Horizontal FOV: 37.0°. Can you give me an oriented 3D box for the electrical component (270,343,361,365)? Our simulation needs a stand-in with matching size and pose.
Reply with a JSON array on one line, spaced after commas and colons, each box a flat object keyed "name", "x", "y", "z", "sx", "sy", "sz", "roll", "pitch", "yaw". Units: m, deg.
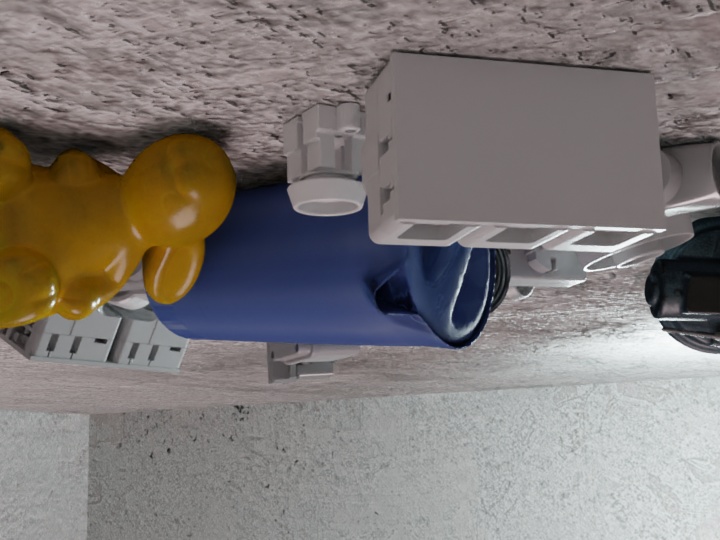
[{"name": "electrical component", "x": -0.044, "y": 0.025, "z": 0.958, "sx": 0.057, "sy": 0.113, "sz": 0.078, "roll": 0, "pitch": 170, "yaw": -25}]

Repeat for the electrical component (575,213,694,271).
[{"name": "electrical component", "x": 0.213, "y": -0.038, "z": 0.857, "sx": 0.099, "sy": 0.064, "sz": 0.099, "roll": -15, "pitch": 169, "yaw": -3}]

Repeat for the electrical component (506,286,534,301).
[{"name": "electrical component", "x": 0.140, "y": 0.006, "z": 1.068, "sx": 0.055, "sy": 0.048, "sz": 0.066, "roll": -1, "pitch": 172, "yaw": 40}]

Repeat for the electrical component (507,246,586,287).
[{"name": "electrical component", "x": 0.162, "y": -0.015, "z": 0.950, "sx": 0.083, "sy": 0.047, "sz": 0.076, "roll": 2, "pitch": 169, "yaw": -16}]

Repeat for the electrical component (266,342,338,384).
[{"name": "electrical component", "x": -0.059, "y": 0.046, "z": 1.046, "sx": 0.063, "sy": 0.121, "sz": 0.078, "roll": -2, "pitch": 169, "yaw": -10}]

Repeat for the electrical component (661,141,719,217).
[{"name": "electrical component", "x": 0.201, "y": -0.061, "z": 0.722, "sx": 0.077, "sy": 0.043, "sz": 0.079, "roll": -11, "pitch": 165, "yaw": 42}]

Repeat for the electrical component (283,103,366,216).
[{"name": "electrical component", "x": -0.020, "y": -0.064, "z": 0.645, "sx": 0.048, "sy": 0.055, "sz": 0.066, "roll": 5, "pitch": 167, "yaw": -32}]

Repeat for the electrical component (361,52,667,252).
[{"name": "electrical component", "x": 0.081, "y": -0.060, "z": 0.587, "sx": 0.150, "sy": 0.089, "sz": 0.062, "roll": 2, "pitch": 169, "yaw": -15}]

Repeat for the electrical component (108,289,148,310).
[{"name": "electrical component", "x": -0.175, "y": 0.010, "z": 1.024, "sx": 0.138, "sy": 0.052, "sz": 0.074, "roll": -3, "pitch": 169, "yaw": 10}]

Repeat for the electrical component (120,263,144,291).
[{"name": "electrical component", "x": -0.194, "y": -0.009, "z": 0.944, "sx": 0.077, "sy": 0.044, "sz": 0.079, "roll": -5, "pitch": 169, "yaw": 20}]

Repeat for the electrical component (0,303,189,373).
[{"name": "electrical component", "x": -0.270, "y": 0.048, "z": 1.074, "sx": 0.105, "sy": 0.060, "sz": 0.186, "roll": 27, "pitch": -171, "yaw": 37}]
